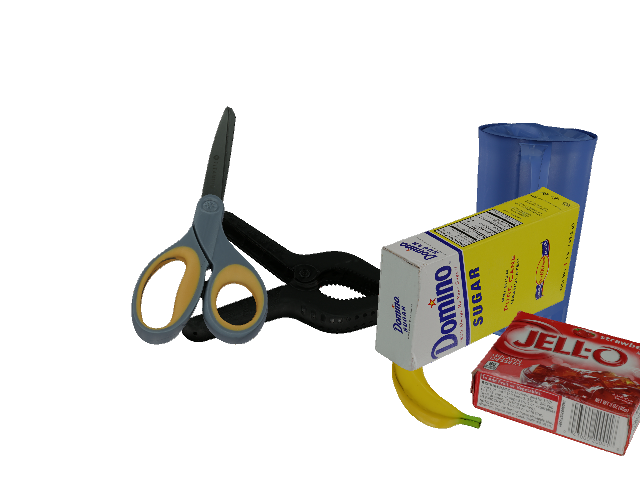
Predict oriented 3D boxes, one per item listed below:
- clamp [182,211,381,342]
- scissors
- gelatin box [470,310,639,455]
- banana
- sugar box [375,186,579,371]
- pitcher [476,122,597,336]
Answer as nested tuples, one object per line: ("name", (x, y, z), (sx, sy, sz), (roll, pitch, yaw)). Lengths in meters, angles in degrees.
("clamp", (-0.023, 0.050, 1.004), (0.210, 0.036, 0.164), (13, 45, 6))
("scissors", (-0.060, -0.008, 0.726), (0.096, 0.201, 0.016), (21, -35, 7))
("gelatin box", (0.139, 0.077, 0.600), (0.089, 0.030, 0.073), (16, 31, 26))
("banana", (0.118, 0.169, 1.249), (0.069, 0.037, 0.198), (9, 21, -20))
("sugar box", (0.122, 0.027, 0.819), (0.175, 0.093, 0.048), (-22, 37, -36))
("pitcher", (0.238, -0.011, 1.230), (0.149, 0.243, 0.145), (-6, 17, -32))
